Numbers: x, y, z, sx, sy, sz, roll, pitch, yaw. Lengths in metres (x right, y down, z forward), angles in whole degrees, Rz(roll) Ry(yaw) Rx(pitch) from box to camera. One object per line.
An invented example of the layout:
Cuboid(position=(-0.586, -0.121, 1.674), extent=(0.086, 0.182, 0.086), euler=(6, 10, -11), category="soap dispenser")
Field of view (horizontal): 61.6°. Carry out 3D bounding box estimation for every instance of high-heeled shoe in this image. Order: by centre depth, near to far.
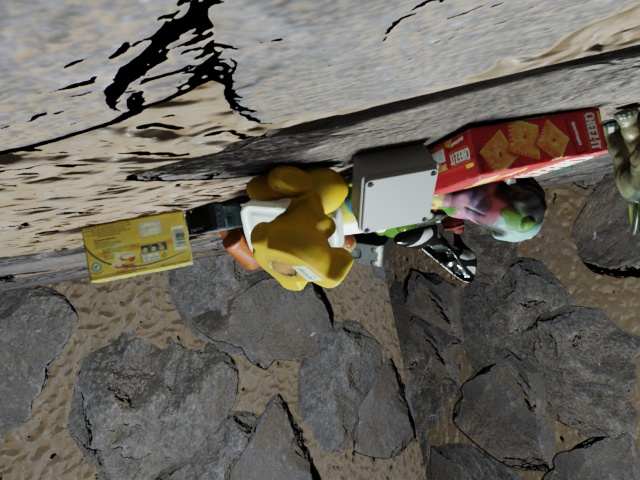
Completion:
Cuboid(position=(0.252, 0.039, 1.167), extent=(0.249, 0.145, 0.086), euler=(-10, 177, -39), category="high-heeled shoe")

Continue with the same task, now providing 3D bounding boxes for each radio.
Cuboid(position=(0.075, -0.005, 1.416), extent=(0.230, 0.073, 0.131), euler=(8, -147, 15), category="radio")

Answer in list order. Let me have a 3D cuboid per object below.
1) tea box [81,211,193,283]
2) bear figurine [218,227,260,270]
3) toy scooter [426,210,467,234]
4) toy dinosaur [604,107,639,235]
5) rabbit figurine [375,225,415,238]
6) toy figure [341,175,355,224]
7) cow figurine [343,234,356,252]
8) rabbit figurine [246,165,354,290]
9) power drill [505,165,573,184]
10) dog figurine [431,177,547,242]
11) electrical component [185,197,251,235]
Cuboid(position=(-0.316, 0.012, 0.939), extent=(0.170, 0.098, 0.068), euler=(-9, 177, -10), category="tea box")
Cuboid(position=(-0.091, -0.032, 1.050), extent=(0.196, 0.120, 0.131), euler=(-36, 133, 1), category="bear figurine")
Cuboid(position=(0.246, -0.075, 1.082), extent=(0.075, 0.135, 0.184), euler=(-11, 177, 44), category="toy scooter")
Cuboid(position=(0.535, -0.109, 0.883), extent=(0.105, 0.198, 0.471), euler=(-9, 178, 29), category="toy dinosaur")
Cuboid(position=(0.134, -0.073, 1.311), extent=(0.170, 0.121, 0.159), euler=(12, 172, -35), category="rabbit figurine")
Cuboid(position=(0.054, -0.069, 0.884), extent=(0.180, 0.082, 0.089), euler=(-9, -160, 44), category="toy figure")
Cuboid(position=(-0.002, -0.004, 1.162), extent=(0.195, 0.127, 0.085), euler=(9, -131, 44), category="cow figurine")
Cuboid(position=(-0.026, -0.035, 0.742), extent=(0.162, 0.173, 0.122), euler=(39, 153, -21), category="rabbit figurine")
Cuboid(position=(0.367, -0.134, 1.081), extent=(0.232, 0.086, 0.207), euler=(-14, 170, 2), category="power drill")
Cuboid(position=(0.241, -0.068, 0.908), extent=(0.219, 0.192, 0.108), euler=(-7, 132, -17), category="dog figurine")
Cuboid(position=(-0.170, -0.042, 0.947), extent=(0.119, 0.047, 0.075), euler=(-10, 179, 28), category="electrical component")
